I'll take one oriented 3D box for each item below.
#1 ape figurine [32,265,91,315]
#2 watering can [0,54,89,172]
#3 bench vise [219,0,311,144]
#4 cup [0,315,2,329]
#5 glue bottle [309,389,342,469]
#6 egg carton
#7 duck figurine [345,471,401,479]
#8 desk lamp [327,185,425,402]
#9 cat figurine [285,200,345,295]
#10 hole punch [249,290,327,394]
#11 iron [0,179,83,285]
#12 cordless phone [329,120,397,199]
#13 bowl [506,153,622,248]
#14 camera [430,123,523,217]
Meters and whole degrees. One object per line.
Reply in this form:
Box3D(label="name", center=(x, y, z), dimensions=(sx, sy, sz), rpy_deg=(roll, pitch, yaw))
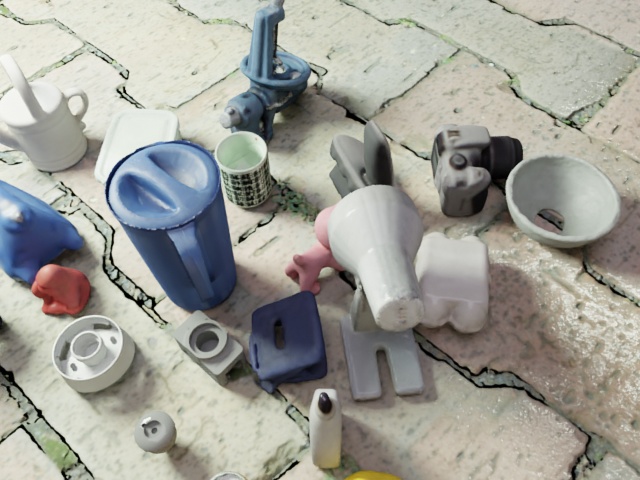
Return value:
Box3D(label="ape figurine", center=(-0.366, 0.065, 0.801), dimensions=(0.077, 0.092, 0.076), rpy_deg=(38, 65, 23))
Box3D(label="watering can", center=(-0.463, -0.204, 0.917), dimensions=(0.100, 0.194, 0.173), rpy_deg=(30, 62, 19))
Box3D(label="bench vise", center=(-0.085, -0.272, 0.940), dimensions=(0.121, 0.220, 0.207), rpy_deg=(12, 58, 9))
Box3D(label="cup", center=(-0.477, 0.111, 0.772), dimensions=(0.091, 0.095, 0.117), rpy_deg=(-4, 57, -2))
Box3D(label="glue bottle", center=(0.007, 0.206, 0.655), dimensions=(0.037, 0.173, 0.078), rpy_deg=(-1, 57, 1))
Box3D(label="egg carton", center=(0.186, 0.059, 0.809), dimensions=(0.107, 0.069, 0.150), rpy_deg=(6, 57, 5))
Box3D(label="duck figurine", center=(0.054, 0.296, 0.647), dimensions=(0.104, 0.086, 0.077), rpy_deg=(-14, 58, -8))
Box3D(label="desk lamp", center=(0.080, 0.068, 0.719), dimensions=(0.118, 0.214, 0.203), rpy_deg=(-8, 57, -4))
Box3D(label="cat figurine", center=(0.008, 0.003, 0.820), dimensions=(0.128, 0.118, 0.067), rpy_deg=(-38, 64, -21))
Box3D(label="hole punch", center=(-0.044, 0.133, 0.752), dimensions=(0.101, 0.091, 0.108), rpy_deg=(-9, 57, -4))
Box3D(label="iron", center=(-0.480, -0.053, 0.851), dimensions=(0.257, 0.141, 0.119), rpy_deg=(34, 64, 21))
Box3D(label="cordless phone", center=(0.072, -0.131, 0.865), dimensions=(0.094, 0.185, 0.147), rpy_deg=(-23, 59, -13))
Box3D(label="bowl", center=(0.360, -0.048, 0.873), dimensions=(0.167, 0.075, 0.167), rpy_deg=(0, 57, 1))
Box3D(label="camera", center=(0.252, -0.124, 0.908), dimensions=(0.137, 0.101, 0.143), rpy_deg=(-2, 57, 0))
